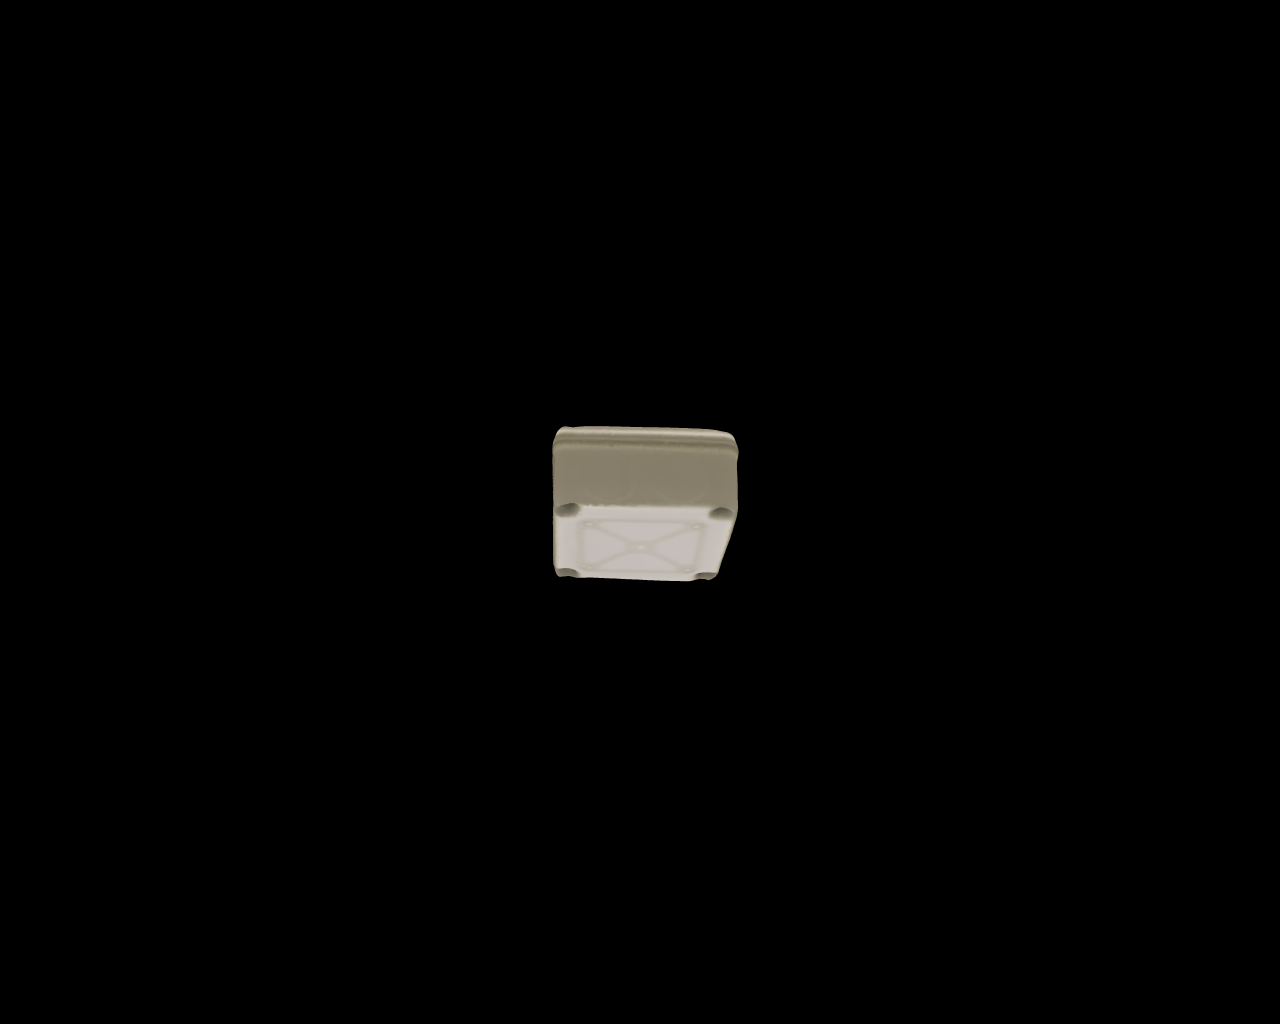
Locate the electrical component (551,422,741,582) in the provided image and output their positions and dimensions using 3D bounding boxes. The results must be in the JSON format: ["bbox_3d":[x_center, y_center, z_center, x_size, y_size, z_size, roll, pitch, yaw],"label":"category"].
[{"bbox_3d":[0.001,-0.003,0.650,0.109,0.056,0.108,2,-27,-3],"label":"electrical component"}]
